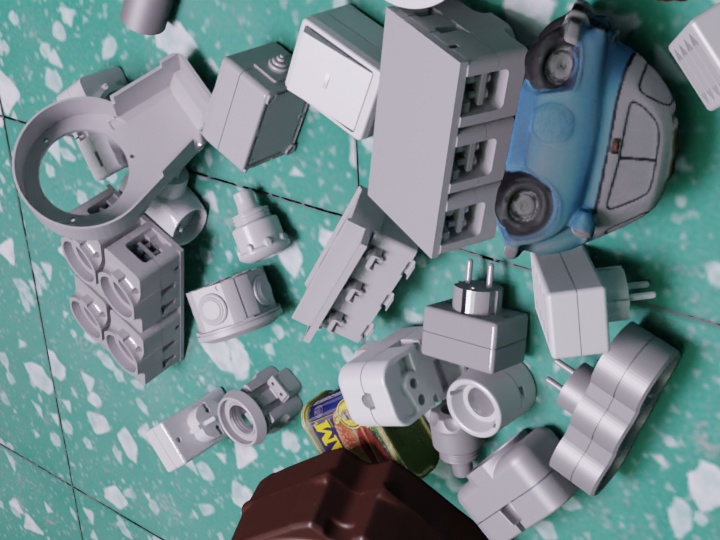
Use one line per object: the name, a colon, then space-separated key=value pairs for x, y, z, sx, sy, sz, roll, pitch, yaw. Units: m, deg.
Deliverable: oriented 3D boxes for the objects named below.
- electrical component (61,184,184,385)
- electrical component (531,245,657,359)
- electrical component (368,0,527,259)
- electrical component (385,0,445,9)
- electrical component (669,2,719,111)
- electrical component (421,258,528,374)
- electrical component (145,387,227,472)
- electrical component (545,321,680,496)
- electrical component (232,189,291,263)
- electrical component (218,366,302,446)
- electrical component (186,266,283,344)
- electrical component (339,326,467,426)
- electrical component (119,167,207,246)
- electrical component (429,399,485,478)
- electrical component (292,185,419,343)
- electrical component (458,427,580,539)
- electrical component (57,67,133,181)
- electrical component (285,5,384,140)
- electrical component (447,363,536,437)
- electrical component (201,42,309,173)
electrical component: x=-0.230 y=0.022 z=1.053 sx=0.105 sy=0.060 sz=0.186 roll=40 pitch=147 yaw=20
electrical component: x=0.160 y=0.017 z=0.725 sx=0.076 sy=0.083 sz=0.047 roll=-7 pitch=111 yaw=4
electrical component: x=0.060 y=-0.098 z=0.740 sx=0.089 sy=0.062 sz=0.150 roll=48 pitch=144 yaw=42
electrical component: x=0.048 y=-0.230 z=0.699 sx=0.108 sy=0.060 sz=0.108 roll=21 pitch=124 yaw=34
electrical component: x=0.220 y=-0.131 z=0.592 sx=0.076 sy=0.083 sz=0.047 roll=-32 pitch=88 yaw=8
electrical component: x=0.088 y=0.030 z=0.810 sx=0.066 sy=0.047 sz=0.076 roll=14 pitch=107 yaw=37
electrical component: x=-0.155 y=0.153 z=1.068 sx=0.076 sy=0.083 sz=0.047 roll=-33 pitch=87 yaw=46
electrical component: x=0.166 y=0.091 z=0.766 sx=0.074 sy=0.052 sz=0.138 roll=35 pitch=131 yaw=24
electrical component: x=-0.092 y=-0.039 z=0.939 sx=0.048 sy=0.048 sz=0.062 roll=-22 pitch=89 yaw=46
electrical component: x=-0.097 y=0.132 z=1.024 sx=0.058 sy=0.057 sz=0.078 roll=50 pitch=136 yaw=10
electrical component: x=-0.114 y=0.032 z=0.972 sx=0.080 sy=0.080 sz=0.051 roll=-15 pitch=96 yaw=45
electrical component: x=0.031 y=0.083 z=0.853 sx=0.059 sy=0.095 sz=0.053 roll=-8 pitch=105 yaw=45
electrical component: x=-0.181 y=-0.075 z=1.001 sx=0.077 sy=0.043 sz=0.079 roll=38 pitch=132 yaw=21
electrical component: x=0.081 y=0.139 z=0.876 sx=0.043 sy=0.043 sz=0.062 roll=10 pitch=119 yaw=39
electrical component: x=0.000 y=0.000 z=0.856 sx=0.063 sy=0.078 sz=0.121 roll=25 pitch=133 yaw=-6
electrical component: x=0.124 y=0.167 z=0.843 sx=0.059 sy=0.054 sz=0.095 roll=51 pitch=136 yaw=10
electrical component: x=-0.235 y=-0.138 z=1.012 sx=0.056 sy=0.050 sz=0.089 roll=-19 pitch=98 yaw=46
electrical component: x=-0.002 y=-0.141 z=0.790 sx=0.096 sy=0.061 sz=0.061 roll=39 pitch=133 yaw=21
electrical component: x=0.100 y=0.097 z=0.833 sx=0.055 sy=0.047 sz=0.055 roll=21 pitch=124 yaw=34
electrical component: x=-0.082 y=-0.138 z=0.864 sx=0.061 sy=0.062 sz=0.096 roll=41 pitch=133 yaw=19
